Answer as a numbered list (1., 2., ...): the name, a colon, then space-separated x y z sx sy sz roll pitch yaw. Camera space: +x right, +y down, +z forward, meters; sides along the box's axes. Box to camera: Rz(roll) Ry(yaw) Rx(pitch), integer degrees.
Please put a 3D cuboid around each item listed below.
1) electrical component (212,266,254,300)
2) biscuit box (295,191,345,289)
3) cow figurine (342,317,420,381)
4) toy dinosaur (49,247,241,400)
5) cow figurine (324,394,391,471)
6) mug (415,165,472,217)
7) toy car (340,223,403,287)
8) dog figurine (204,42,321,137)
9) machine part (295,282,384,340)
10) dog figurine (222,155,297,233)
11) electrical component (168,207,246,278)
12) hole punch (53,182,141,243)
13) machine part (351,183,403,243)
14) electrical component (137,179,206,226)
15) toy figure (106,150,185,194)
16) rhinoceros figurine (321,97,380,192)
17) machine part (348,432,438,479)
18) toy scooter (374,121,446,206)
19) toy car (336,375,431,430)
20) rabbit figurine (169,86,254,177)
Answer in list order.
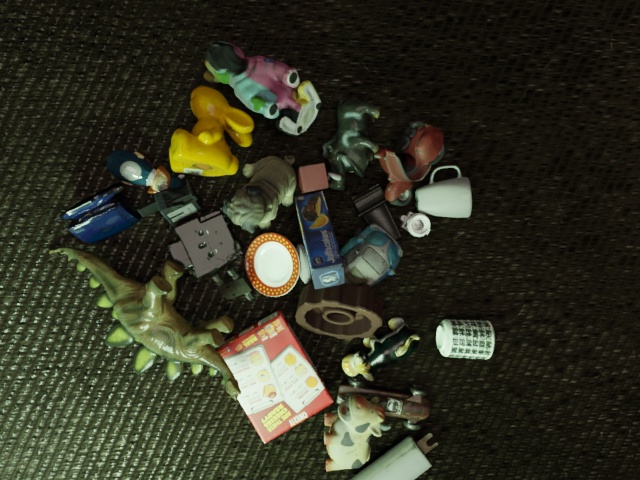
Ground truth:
1. electrical component: -0.174 0.094 1.087 0.063 0.021 0.093 -23 128 11
2. biscuit box: -0.002 -0.003 1.029 0.059 0.203 0.062 -11 137 -5
3. cow figurine: 0.126 0.234 1.101 0.167 0.098 0.068 -34 103 -3
4. toy dinosaur: -0.328 0.141 1.029 0.471 0.105 0.198 44 109 7
5. cow figurine: 0.071 0.381 1.070 0.127 0.085 0.194 -1 126 -1
6. mug: 0.250 -0.096 1.100 0.107 0.081 0.109 -6 101 4
7. toy car: 0.080 0.050 1.066 0.161 0.103 0.109 -40 97 20
8. dog figurine: -0.125 -0.304 1.048 0.219 0.191 0.108 34 94 28
9. machine part: 0.038 0.138 1.056 0.179 0.179 0.056 13 57 -6
10. dog figurine: -0.102 -0.097 1.013 0.121 0.190 0.172 24 89 -6
11. electrical component: -0.230 0.009 1.074 0.134 0.058 0.114 -26 94 -4
12. hole punch: -0.416 -0.046 1.029 0.142 0.116 0.092 -25 103 -3
13. machine part: 0.126 -0.044 1.114 0.084 0.039 0.138 -28 94 -8
14. electrical component: -0.293 -0.064 1.050 0.119 0.074 0.048 -24 67 -7
15. toy figure: -0.339 -0.125 1.058 0.154 0.058 0.064 24 130 -8
16. rhinoceros figurine: 0.060 -0.191 1.080 0.112 0.073 0.190 9 92 -7
17. machine part: 0.146 0.490 1.128 0.243 0.079 0.079 -36 96 -3
18. toy scooter: 0.170 -0.167 1.061 0.135 0.075 0.184 39 81 -40
19. toy car: 0.137 0.342 1.132 0.202 0.053 0.089 12 96 -7
20. rabbit figurine: -0.209 -0.216 1.037 0.162 0.122 0.173 1 75 -8
